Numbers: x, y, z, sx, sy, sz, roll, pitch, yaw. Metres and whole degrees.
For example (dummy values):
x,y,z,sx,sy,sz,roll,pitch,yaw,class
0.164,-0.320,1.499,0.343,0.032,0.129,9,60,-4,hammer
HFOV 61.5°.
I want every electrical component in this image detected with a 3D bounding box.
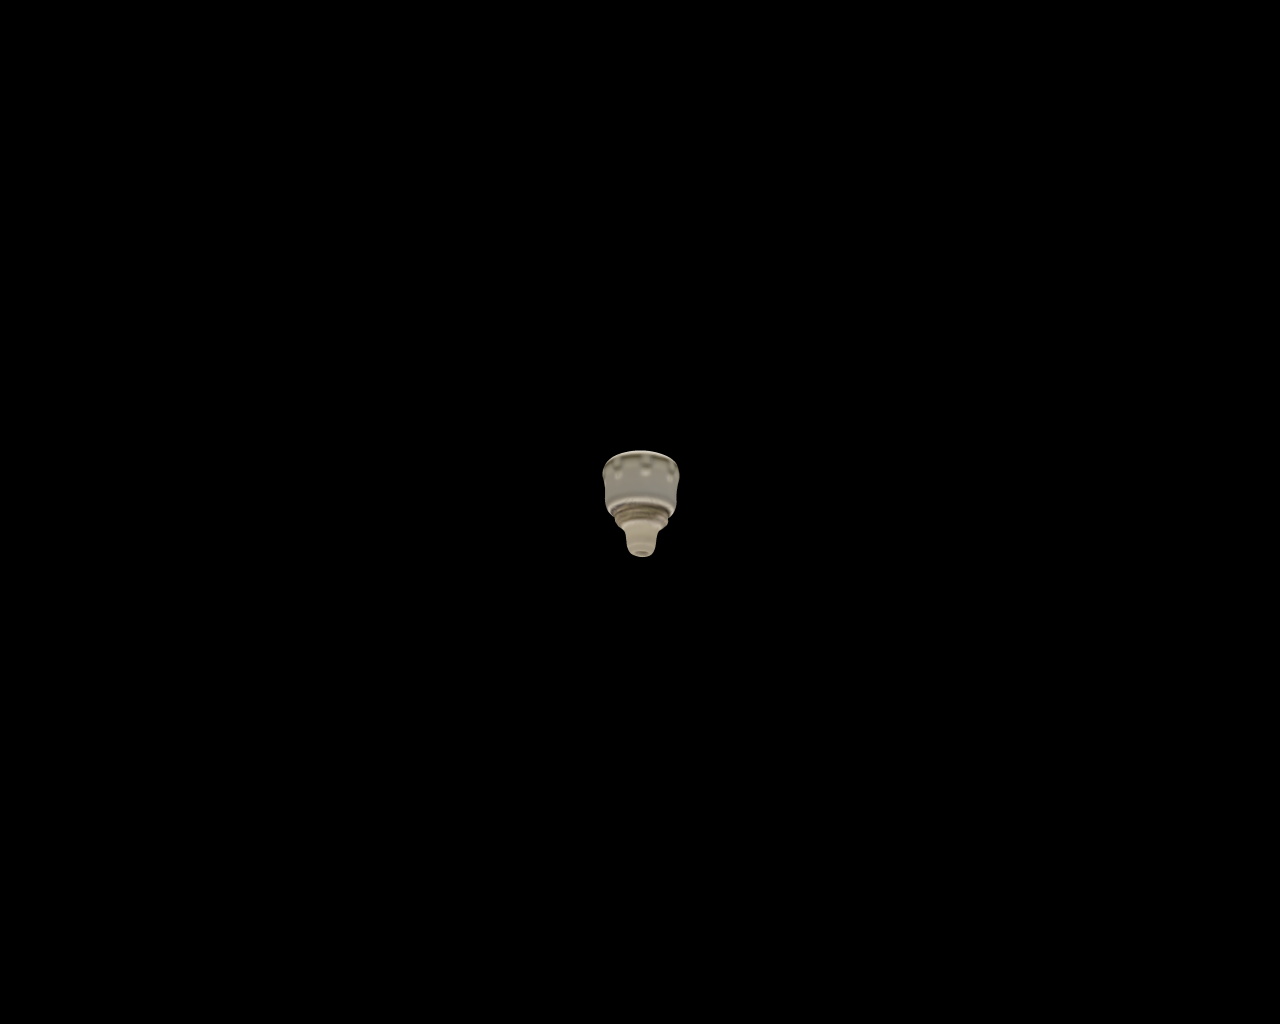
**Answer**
x,y,z,sx,sy,sz,roll,pitch,yaw,class
0.001,-0.003,0.650,0.048,0.062,0.048,0,-22,0,electrical component
